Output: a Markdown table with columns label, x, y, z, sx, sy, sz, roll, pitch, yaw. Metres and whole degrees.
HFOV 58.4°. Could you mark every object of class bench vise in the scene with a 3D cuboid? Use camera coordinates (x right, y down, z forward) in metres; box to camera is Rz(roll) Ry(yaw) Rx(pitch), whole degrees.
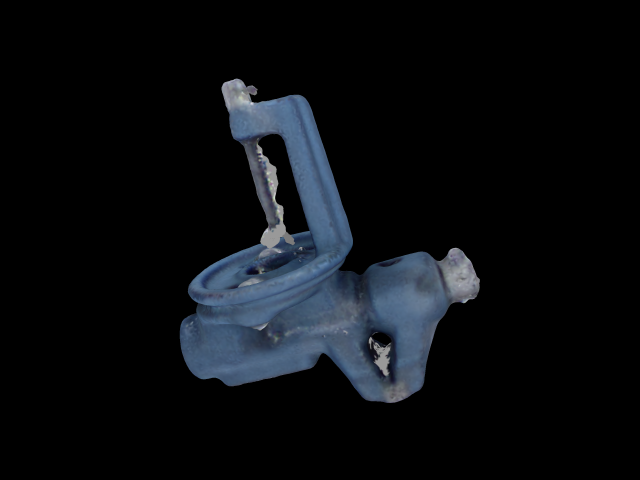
| label | x | y | z | sx | sy | sz | roll | pitch | yaw |
| --- | --- | --- | --- | --- | --- | --- | --- | --- | --- |
| bench vise | 0.001 | -0.002 | 0.411 | 0.207 | 0.220 | 0.121 | -4 | 16 | -12 |
